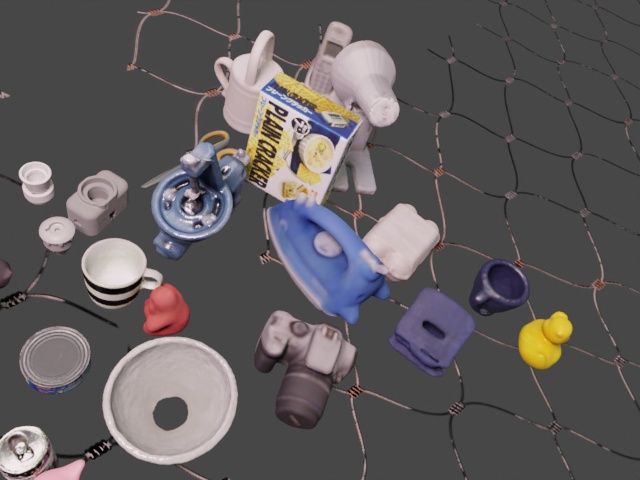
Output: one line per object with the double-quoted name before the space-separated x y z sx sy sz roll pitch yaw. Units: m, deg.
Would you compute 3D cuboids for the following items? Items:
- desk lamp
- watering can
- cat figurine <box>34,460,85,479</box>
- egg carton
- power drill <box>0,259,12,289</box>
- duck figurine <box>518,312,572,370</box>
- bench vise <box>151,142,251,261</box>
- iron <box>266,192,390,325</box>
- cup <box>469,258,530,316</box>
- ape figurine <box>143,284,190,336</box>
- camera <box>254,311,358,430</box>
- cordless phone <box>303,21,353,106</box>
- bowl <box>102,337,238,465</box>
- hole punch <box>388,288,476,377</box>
"desk lamp" 0.079 -0.227 1.062 0.118 0.213 0.203 1 57 -17
"watering can" -0.109 -0.295 1.057 0.173 0.194 0.101 8 55 -13
"cat figurine" -0.315 0.302 0.632 0.128 0.117 0.067 -21 66 -29
"egg carton" 0.142 0.003 1.017 0.107 0.069 0.150 38 54 9
"power drill" -0.474 0.069 0.679 0.230 0.208 0.075 8 55 -13
"duck figurine" 0.393 0.167 0.980 0.077 0.086 0.105 35 53 7
"bench vise" -0.182 -0.094 0.880 0.121 0.219 0.207 19 53 -5
"iron" 0.009 0.003 0.927 0.119 0.141 0.258 -34 72 -33
"cup" 0.291 0.097 0.987 0.118 0.095 0.091 -25 68 -30
"ape figurine" -0.223 0.095 0.819 0.076 0.092 0.078 29 53 2
"camera" -0.028 0.186 0.817 0.143 0.100 0.137 23 53 -2
"cordless phone" 0.051 -0.334 1.143 0.147 0.185 0.094 17 53 -7
"bowl" -0.196 0.217 0.756 0.168 0.074 0.167 9 55 -13
"hole punch" 0.181 0.148 0.919 0.108 0.091 0.101 36 54 7
